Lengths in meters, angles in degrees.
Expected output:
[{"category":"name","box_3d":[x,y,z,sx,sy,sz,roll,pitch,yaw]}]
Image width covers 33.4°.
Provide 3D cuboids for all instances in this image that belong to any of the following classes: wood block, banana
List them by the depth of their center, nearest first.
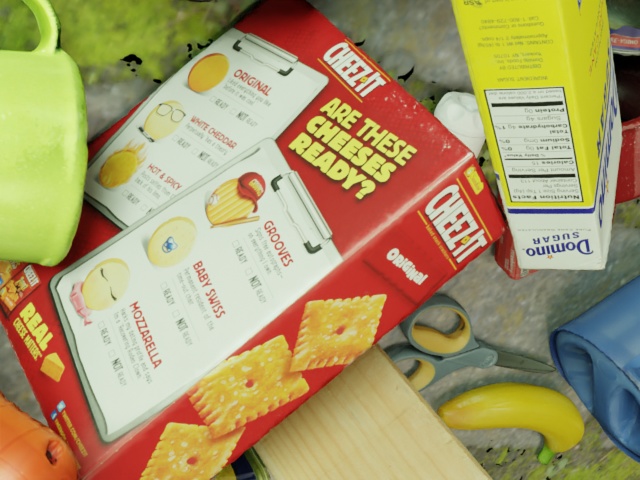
[{"category":"wood block","box_3d":[0.014,0.108,0.609,0.091,0.206,0.090,-37,138,-4]},{"category":"banana","box_3d":[0.171,0.150,0.884,0.070,0.037,0.197,-51,137,9]}]

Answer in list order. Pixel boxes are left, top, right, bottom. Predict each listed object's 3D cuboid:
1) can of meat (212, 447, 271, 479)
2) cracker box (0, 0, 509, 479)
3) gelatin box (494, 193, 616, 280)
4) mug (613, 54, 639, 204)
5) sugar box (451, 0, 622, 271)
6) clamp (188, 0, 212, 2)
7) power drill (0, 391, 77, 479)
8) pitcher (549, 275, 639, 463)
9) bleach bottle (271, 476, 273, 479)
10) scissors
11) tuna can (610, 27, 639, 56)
[{"category":"can of meat","box_3d":[-0.090,0.138,0.639,0.083,0.102,0.057,1,123,-34]},{"category":"cracker box","box_3d":[-0.045,0.001,0.508,0.213,0.164,0.072,-40,141,-1]},{"category":"gelatin box","box_3d":[0.165,-0.020,0.741,0.089,0.030,0.073,-22,135,-20]},{"category":"mug","box_3d":[0.183,-0.084,0.663,0.117,0.093,0.081,-49,146,-20]},{"category":"sugar box","box_3d":[0.094,-0.075,0.440,0.176,0.048,0.093,61,37,-45]},{"category":"clamp","box_3d":[-0.068,-0.123,0.455,0.171,0.120,0.039,-11,121,-55]},{"category":"power drill","box_3d":[-0.166,0.099,0.453,0.057,0.185,0.188,-48,152,-28]},{"category":"pitcher","box_3d":[0.316,0.059,0.839,0.242,0.149,0.145,-35,124,-11]},{"category":"bleach bottle","box_3d":[-0.049,0.168,0.724,0.251,0.068,0.102,-50,138,7]},{"category":"scissors","box_3d":[0.107,0.099,0.811,0.096,0.016,0.201,-45,138,7]},{"category":"tuna can","box_3d":[0.163,-0.137,0.599,0.086,0.086,0.034,-12,129,-28]}]
